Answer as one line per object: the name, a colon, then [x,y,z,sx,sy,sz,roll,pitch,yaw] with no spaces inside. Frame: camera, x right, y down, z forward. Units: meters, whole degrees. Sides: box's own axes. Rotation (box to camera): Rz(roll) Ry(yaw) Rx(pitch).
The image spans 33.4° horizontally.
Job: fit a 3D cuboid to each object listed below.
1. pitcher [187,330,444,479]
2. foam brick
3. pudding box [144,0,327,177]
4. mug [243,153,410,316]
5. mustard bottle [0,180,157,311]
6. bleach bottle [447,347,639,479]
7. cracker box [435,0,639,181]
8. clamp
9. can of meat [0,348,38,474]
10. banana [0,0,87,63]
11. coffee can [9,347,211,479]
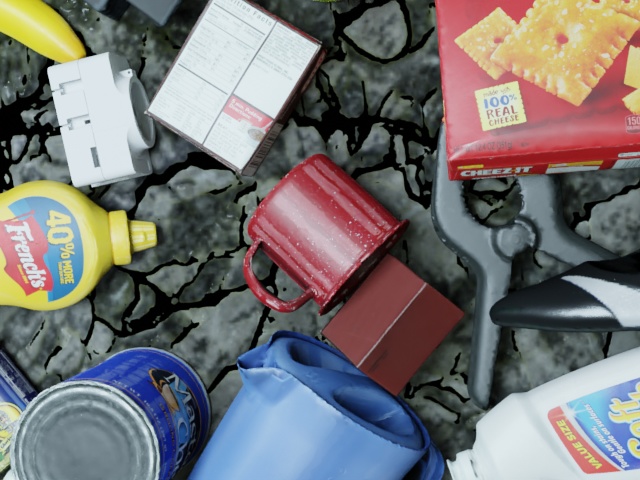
pitcher: [-0.032,0.200,0.761,0.149,0.144,0.243,37,101,16]
foam brick: [0.051,0.059,0.750,0.078,0.051,0.053,-50,130,1]
pudding box: [-0.062,-0.117,0.784,0.090,0.039,0.113,33,95,6]
mug: [-0.005,0.001,0.752,0.081,0.093,0.117,43,69,8]
mustard bottle: [-0.217,0.006,0.786,0.191,0.058,0.096,-6,101,-11]
bleach bottle: [0.213,0.131,0.735,0.251,0.068,0.102,-20,88,3]
cracker box: [0.160,-0.154,0.717,0.164,0.072,0.214,-4,81,7]
clamp: [0.151,-0.001,0.762,0.164,0.036,0.210,-21,90,8]
can of meat: [-0.263,0.139,0.816,0.102,0.057,0.084,-40,90,8]
banana: [-0.272,-0.173,0.813,0.198,0.037,0.070,5,112,9]
coffee can: [-0.143,0.137,0.757,0.103,0.140,0.103,0,93,8]
